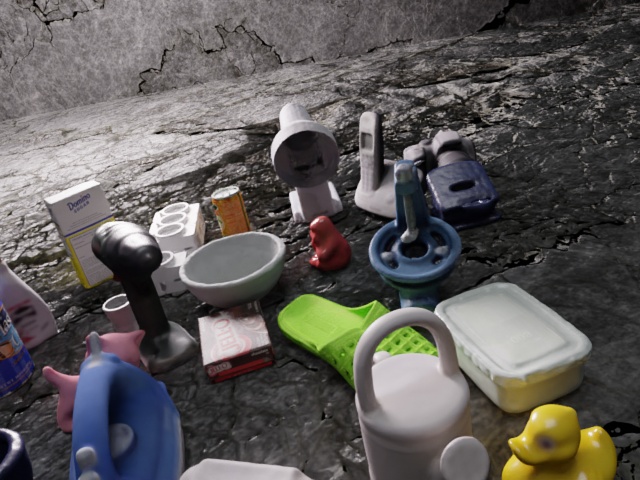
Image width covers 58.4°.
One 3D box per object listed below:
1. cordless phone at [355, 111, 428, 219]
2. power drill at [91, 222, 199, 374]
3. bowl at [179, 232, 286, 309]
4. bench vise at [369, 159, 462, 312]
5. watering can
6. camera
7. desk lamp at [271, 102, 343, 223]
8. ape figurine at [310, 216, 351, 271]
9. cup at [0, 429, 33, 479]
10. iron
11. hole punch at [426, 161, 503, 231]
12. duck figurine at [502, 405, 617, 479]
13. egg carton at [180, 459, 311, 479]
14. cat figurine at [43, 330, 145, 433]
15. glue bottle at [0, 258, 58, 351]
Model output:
[{"bbox_3d":[0.122,-0.137,1.044,0.094,0.185,0.147,-28,31,-29],"label":"cordless phone"},{"bbox_3d":[-0.235,0.068,0.767,0.076,0.209,0.228,-27,31,-27],"label":"power drill"},{"bbox_3d":[-0.128,0.057,0.893,0.167,0.075,0.167,-9,27,5],"label":"bowl"},{"bbox_3d":[0.115,-0.020,0.782,0.121,0.220,0.207,-14,27,-5],"label":"bench vise"},{"bbox_3d":[0.086,0.147,0.497,0.101,0.194,0.172,-30,32,-31],"label":"watering can"},{"bbox_3d":[0.242,-0.151,1.117,0.143,0.101,0.136,-11,27,3],"label":"camera"},{"bbox_3d":[-0.028,-0.143,1.086,0.118,0.214,0.203,-13,27,-3],"label":"desk lamp"},{"bbox_3d":[0.008,0.003,0.923,0.076,0.092,0.078,-4,28,16],"label":"ape figurine"},{"bbox_3d":[-0.338,0.253,0.577,0.117,0.095,0.092,4,31,28],"label":"cup"},{"bbox_3d":[-0.205,0.207,0.560,0.119,0.142,0.257,-17,27,-10],"label":"iron"},{"bbox_3d":[0.247,-0.078,0.984,0.108,0.091,0.101,-14,27,-4],"label":"hole punch"},{"bbox_3d":[0.209,0.181,0.501,0.104,0.086,0.077,-17,27,-9],"label":"duck figurine"},{"bbox_3d":[-0.070,0.251,0.499,0.150,0.069,0.107,-2,28,18],"label":"egg carton"},{"bbox_3d":[-0.271,0.161,0.702,0.128,0.118,0.067,-14,27,-5],"label":"cat figurine"},{"bbox_3d":[-0.465,0.086,0.865,0.037,0.173,0.078,13,36,40],"label":"glue bottle"}]
